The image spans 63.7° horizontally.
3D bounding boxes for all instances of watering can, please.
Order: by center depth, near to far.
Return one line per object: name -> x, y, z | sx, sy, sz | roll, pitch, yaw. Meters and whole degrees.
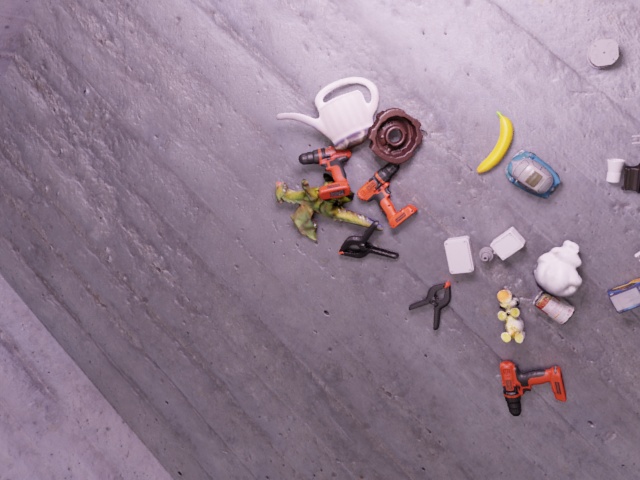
watering can -> 0.045, -0.401, 1.719 | 0.346, 0.104, 0.224 | -23, 90, 8

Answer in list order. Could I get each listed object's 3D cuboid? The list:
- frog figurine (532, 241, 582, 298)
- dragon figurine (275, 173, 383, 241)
frog figurine -> 0.719, 0.087, 1.529 | 0.139, 0.123, 0.156 | 48, 129, 29
dragon figurine -> 0.006, -0.093, 1.840 | 0.411, 0.124, 0.238 | 39, 133, 4
